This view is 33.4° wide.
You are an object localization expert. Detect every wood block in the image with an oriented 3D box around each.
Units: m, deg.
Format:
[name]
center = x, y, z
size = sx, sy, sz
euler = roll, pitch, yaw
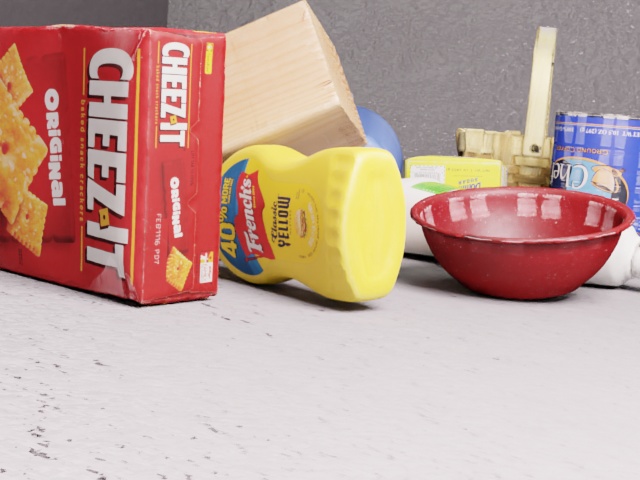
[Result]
[wood block]
center = -0.081, -0.086, 0.800
size = 0.206, 0.091, 0.090
euler = -21, -19, 10

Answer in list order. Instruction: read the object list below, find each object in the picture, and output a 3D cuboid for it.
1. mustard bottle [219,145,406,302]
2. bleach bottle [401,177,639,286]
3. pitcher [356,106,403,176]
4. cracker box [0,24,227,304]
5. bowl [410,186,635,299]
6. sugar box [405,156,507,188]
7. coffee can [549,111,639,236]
[mustard bottle]
center = -0.028, -0.017, 0.725
size = 0.058, 0.096, 0.192
euler = -7, 9, -40
[bleach bottle]
center = 0.172, -0.004, 0.909
size = 0.251, 0.068, 0.102
euler = 12, 12, 37
[pitcher]
center = 0.035, -0.067, 1.142
size = 0.149, 0.145, 0.243
euler = -7, 10, 4
[cracker box]
center = -0.161, -0.056, 0.699
size = 0.214, 0.164, 0.071
euler = 10, 11, 40
[bowl]
center = 0.147, 0.004, 0.785
size = 0.162, 0.055, 0.162
euler = -1, 16, 0
[sugar box]
center = 0.144, -0.060, 1.101
size = 0.093, 0.048, 0.176
euler = 3, 0, 12
[coffee can]
center = 0.279, -0.054, 1.059
size = 0.103, 0.140, 0.103
euler = 4, 7, -1
